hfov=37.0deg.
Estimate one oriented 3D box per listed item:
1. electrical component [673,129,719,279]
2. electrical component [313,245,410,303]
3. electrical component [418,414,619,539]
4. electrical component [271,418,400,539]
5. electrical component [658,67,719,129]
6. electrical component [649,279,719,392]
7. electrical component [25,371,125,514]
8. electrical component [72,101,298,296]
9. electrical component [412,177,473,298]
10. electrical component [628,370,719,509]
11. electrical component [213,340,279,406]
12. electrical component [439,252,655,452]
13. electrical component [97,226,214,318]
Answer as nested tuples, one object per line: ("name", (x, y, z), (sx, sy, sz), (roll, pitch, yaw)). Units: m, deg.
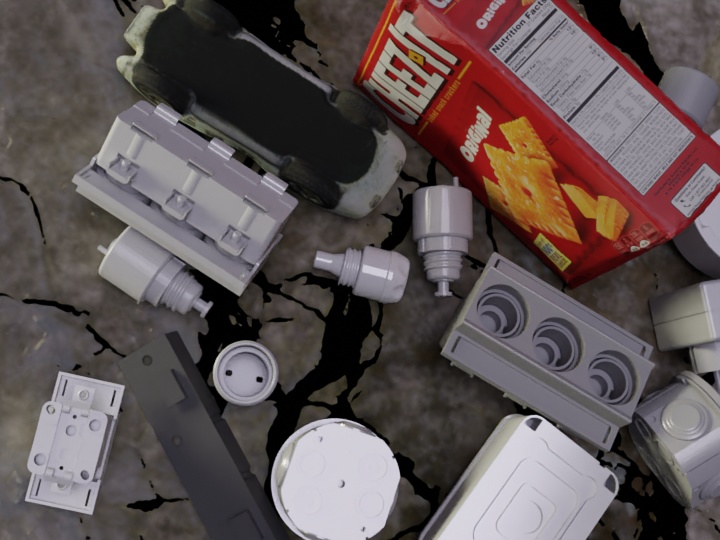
("electrical component", (0.263, -0.043, 0.738), (0.108, 0.060, 0.108), (2, 79, -8))
("electrical component", (0.000, 0.000, 0.708), (0.061, 0.035, 0.035), (14, 79, -4))
("electrical component", (0.099, 0.156, 0.685), (0.078, 0.057, 0.113), (38, 78, -1))
("electrical component", (-0.015, 0.133, 0.676), (0.080, 0.051, 0.080), (1, 81, -8))
("electrical component", (0.220, -0.105, 0.753), (0.040, 0.040, 0.078), (28, 79, -3))
("electrical component", (0.235, 0.047, 0.709), (0.047, 0.083, 0.075), (-9, 82, -9))
("electrical component", (-0.174, 0.104, 0.652), (0.042, 0.064, 0.081), (13, 80, -5))
("electrical component", (-0.106, -0.048, 0.677), (0.121, 0.078, 0.063), (33, 118, -2))
("electrical component", (0.055, -0.021, 0.716), (0.040, 0.040, 0.078), (1, 81, -8))
("electrical component", (0.215, 0.110, 0.699), (0.051, 0.080, 0.080), (-30, 86, -6))
("electrical component", (-0.073, 0.067, 0.681), (0.040, 0.046, 0.040), (1, 81, -8))
("electrical component", (0.118, 0.056, 0.697), (0.121, 0.063, 0.078), (31, 67, -2))
("electrical component", (-0.129, 0.004, 0.686), (0.078, 0.040, 0.040), (34, 78, -2))
